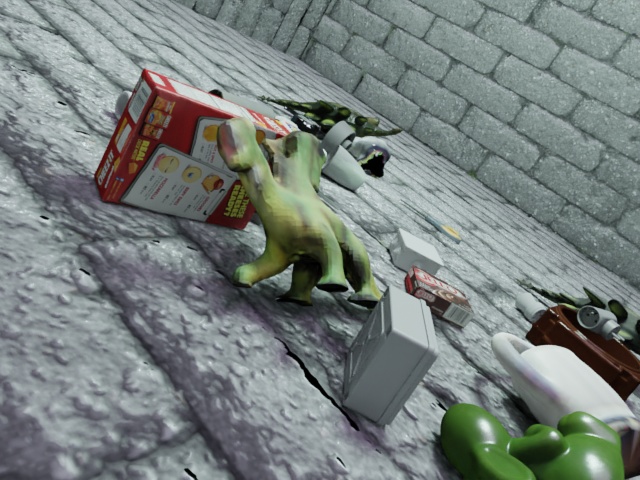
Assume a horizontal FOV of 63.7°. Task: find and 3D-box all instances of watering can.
[{"bbox_3d":[0.381,0.241,0.749,0.344,0.103,0.229,29,17,-33],"label":"watering can"}]

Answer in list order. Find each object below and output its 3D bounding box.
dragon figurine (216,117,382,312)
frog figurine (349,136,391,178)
[{"bbox_3d":[0.002,-0.034,0.668,0.406,0.121,0.247,27,54,-54],"label":"dragon figurine"},{"bbox_3d":[0.140,-0.282,1.589,0.137,0.120,0.163,-1,44,-23],"label":"frog figurine"}]
